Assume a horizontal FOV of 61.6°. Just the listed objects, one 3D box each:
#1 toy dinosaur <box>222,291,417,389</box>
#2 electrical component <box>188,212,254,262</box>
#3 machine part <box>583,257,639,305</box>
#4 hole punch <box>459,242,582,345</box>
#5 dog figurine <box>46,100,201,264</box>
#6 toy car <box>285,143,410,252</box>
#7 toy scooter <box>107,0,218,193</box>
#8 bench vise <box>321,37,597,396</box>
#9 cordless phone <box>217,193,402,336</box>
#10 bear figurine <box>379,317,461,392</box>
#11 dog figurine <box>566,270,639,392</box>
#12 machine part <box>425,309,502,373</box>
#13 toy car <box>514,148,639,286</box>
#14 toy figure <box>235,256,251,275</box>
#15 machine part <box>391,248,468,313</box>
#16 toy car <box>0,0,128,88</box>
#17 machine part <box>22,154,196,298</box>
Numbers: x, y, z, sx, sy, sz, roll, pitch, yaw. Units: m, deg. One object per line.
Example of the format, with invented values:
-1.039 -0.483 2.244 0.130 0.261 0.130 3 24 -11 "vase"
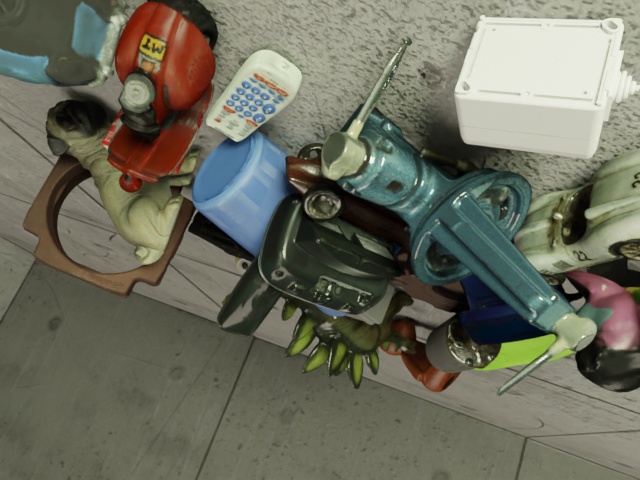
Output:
0.032 0.124 0.869 0.105 0.198 0.470 -1 154 43 "toy dinosaur"
-0.146 -0.010 0.887 0.134 0.058 0.114 15 165 37 "electrical component"
0.290 0.040 0.535 0.039 0.084 0.138 43 172 44 "machine part"
0.213 0.074 0.586 0.142 0.092 0.115 -18 125 20 "hole punch"
-0.270 -0.075 0.689 0.190 0.172 0.121 19 153 -15 "dog figurine"
0.056 -0.035 0.541 0.202 0.089 0.053 27 125 -25 "toy car"
-0.142 -0.114 0.466 0.075 0.135 0.184 25 161 -5 "toy scooter"
0.109 -0.012 0.421 0.223 0.129 0.241 32 -163 -50 "bench vise"
-0.016 0.053 0.577 0.146 0.184 0.089 23 -151 -29 "cordless phone"
0.206 0.214 1.115 0.120 0.131 0.196 -7 -138 -45 "bear figurine"
0.300 0.048 0.412 0.108 0.191 0.219 42 173 -15 "dog figurine"
0.202 0.150 0.774 0.079 0.079 0.243 20 165 6 "machine part"
0.218 -0.013 0.444 0.056 0.073 0.201 20 163 -8 "toy car"
-0.068 0.054 0.971 0.180 0.082 0.089 19 161 2 "toy figure"
0.185 0.057 0.722 0.179 0.056 0.179 18 163 6 "machine part"
-0.244 -0.187 0.453 0.162 0.109 0.103 14 -173 -12 "toy car"
-0.303 -0.030 0.793 0.201 0.201 0.087 25 164 -12 "machine part"
